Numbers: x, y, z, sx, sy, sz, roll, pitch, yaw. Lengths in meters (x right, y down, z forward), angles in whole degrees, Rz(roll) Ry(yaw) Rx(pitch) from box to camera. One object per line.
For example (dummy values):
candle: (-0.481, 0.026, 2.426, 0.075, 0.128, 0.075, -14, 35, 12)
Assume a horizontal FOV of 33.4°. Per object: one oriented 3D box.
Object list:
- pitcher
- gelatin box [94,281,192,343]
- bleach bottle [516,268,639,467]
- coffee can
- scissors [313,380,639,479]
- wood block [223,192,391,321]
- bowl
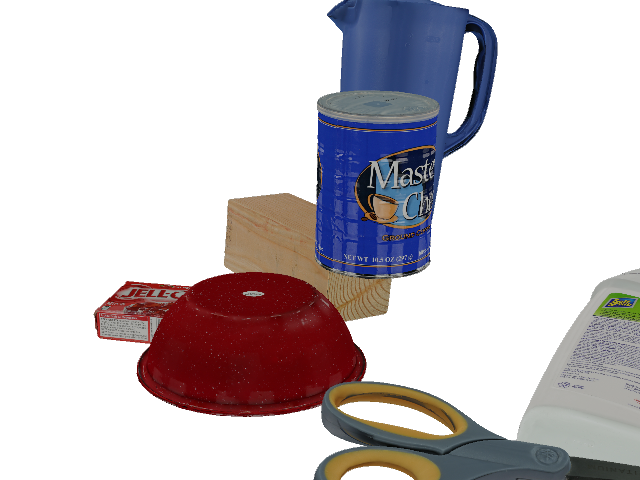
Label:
pitcher: (0.090, -0.138, 1.149, 0.149, 0.243, 0.144, 12, 14, 30)
gelatin box: (-0.144, 0.063, 0.943, 0.089, 0.030, 0.073, 5, 20, 12)
bleach bottle: (0.206, 0.079, 0.682, 0.103, 0.068, 0.250, 15, 28, 23)
coffee can: (0.047, -0.050, 0.915, 0.103, 0.140, 0.103, 1, 19, -1)
scissors: (0.085, 0.107, 0.462, 0.202, 0.016, 0.096, 15, 32, 23)
wood block: (-0.017, 0.016, 1.225, 0.090, 0.090, 0.206, -8, 21, -36)
bowl: (-0.047, 0.062, 0.742, 0.162, 0.055, 0.162, 0, 18, 0)
